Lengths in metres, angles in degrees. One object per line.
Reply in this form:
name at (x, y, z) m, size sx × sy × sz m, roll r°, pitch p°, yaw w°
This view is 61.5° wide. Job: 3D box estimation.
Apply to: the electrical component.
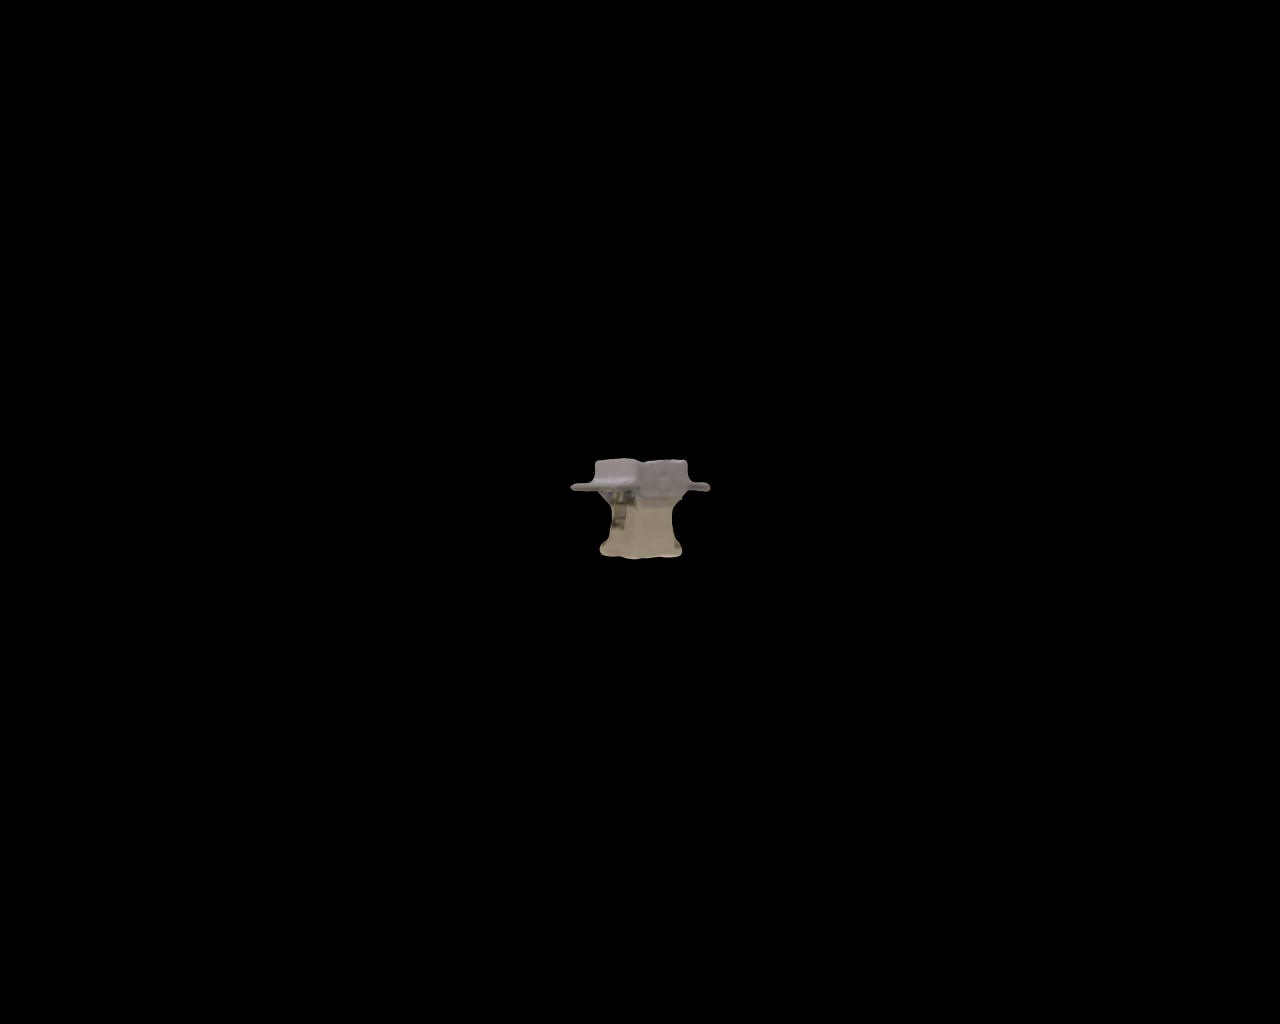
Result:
electrical component at (0.001, -0.003, 0.650) m, size 0.081 × 0.063 × 0.042 m, roll -2°, pitch 3°, yaw -40°
